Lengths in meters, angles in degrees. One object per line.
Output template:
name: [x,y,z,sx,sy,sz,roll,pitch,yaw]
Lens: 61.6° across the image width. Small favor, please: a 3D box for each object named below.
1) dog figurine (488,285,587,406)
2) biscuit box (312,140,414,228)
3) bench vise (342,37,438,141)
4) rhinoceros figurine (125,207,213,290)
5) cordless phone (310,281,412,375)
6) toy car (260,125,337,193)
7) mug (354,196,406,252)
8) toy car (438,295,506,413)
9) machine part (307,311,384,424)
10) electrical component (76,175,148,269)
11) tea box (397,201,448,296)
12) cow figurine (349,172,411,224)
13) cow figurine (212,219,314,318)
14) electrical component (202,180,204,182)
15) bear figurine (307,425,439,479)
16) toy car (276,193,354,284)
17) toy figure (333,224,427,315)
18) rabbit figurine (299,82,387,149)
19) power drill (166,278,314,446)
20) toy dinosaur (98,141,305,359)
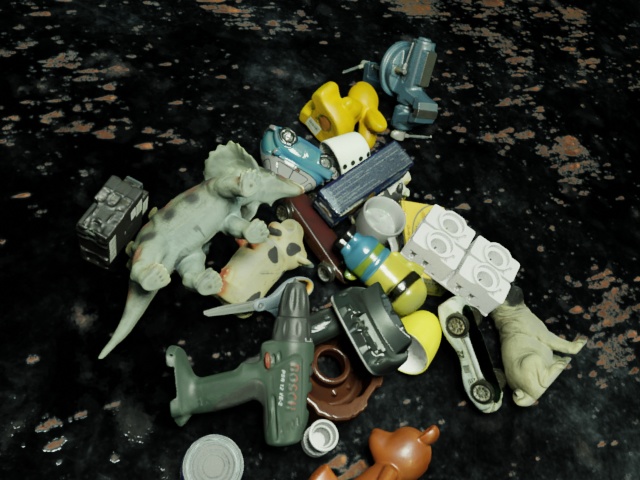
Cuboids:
dog figurine: [0.344,0.181,0.966,0.172,0.121,0.191,-32,59,-35]
biscuit box: [0.083,-0.105,0.995,0.203,0.059,0.063,-35,81,-24]
bench vise: [0.169,-0.346,1.206,0.129,0.223,0.241,-18,36,-31]
rhinoceros figurine: [-0.239,-0.002,0.895,0.112,0.073,0.190,30,55,3]
cordless phone: [0.034,0.156,0.827,0.184,0.088,0.147,-21,65,-16]
toy car: [-0.055,-0.140,1.035,0.161,0.109,0.103,32,76,-10]
mug: [0.107,-0.010,0.992,0.081,0.107,0.109,-18,70,-26]
toy car: [0.260,0.193,0.916,0.073,0.056,0.201,-14,83,-52]
machine part: [0.014,0.203,0.859,0.179,0.056,0.179,8,56,-13]
electrical component: [-0.329,-0.035,0.861,0.058,0.115,0.134,28,54,-5]
tea box: [0.194,0.015,1.027,0.098,0.068,0.170,6,56,-15]
cow figurine: [0.120,-0.087,1.068,0.167,0.068,0.098,-16,71,-22]
cow figurine: [-0.092,0.043,0.898,0.195,0.086,0.127,-54,126,-23]
electrical component: [-0.193,-0.087,0.995,0.063,0.021,0.094,31,54,2]
bear figurine: [0.074,0.325,0.764,0.132,0.120,0.196,37,53,11]
toy car: [-0.002,-0.003,0.983,0.089,0.053,0.202,-22,71,-42]
toy figure: [0.100,0.054,0.916,0.180,0.082,0.089,41,41,-2]
rabbit figurine: [0.069,-0.274,1.138,0.162,0.122,0.173,43,55,5]
power drill: [-0.110,0.178,0.774,0.207,0.086,0.232,-5,80,-6]
toy dinosaur: [-0.197,-0.012,0.808,0.405,0.192,0.131,-40,122,-20]
